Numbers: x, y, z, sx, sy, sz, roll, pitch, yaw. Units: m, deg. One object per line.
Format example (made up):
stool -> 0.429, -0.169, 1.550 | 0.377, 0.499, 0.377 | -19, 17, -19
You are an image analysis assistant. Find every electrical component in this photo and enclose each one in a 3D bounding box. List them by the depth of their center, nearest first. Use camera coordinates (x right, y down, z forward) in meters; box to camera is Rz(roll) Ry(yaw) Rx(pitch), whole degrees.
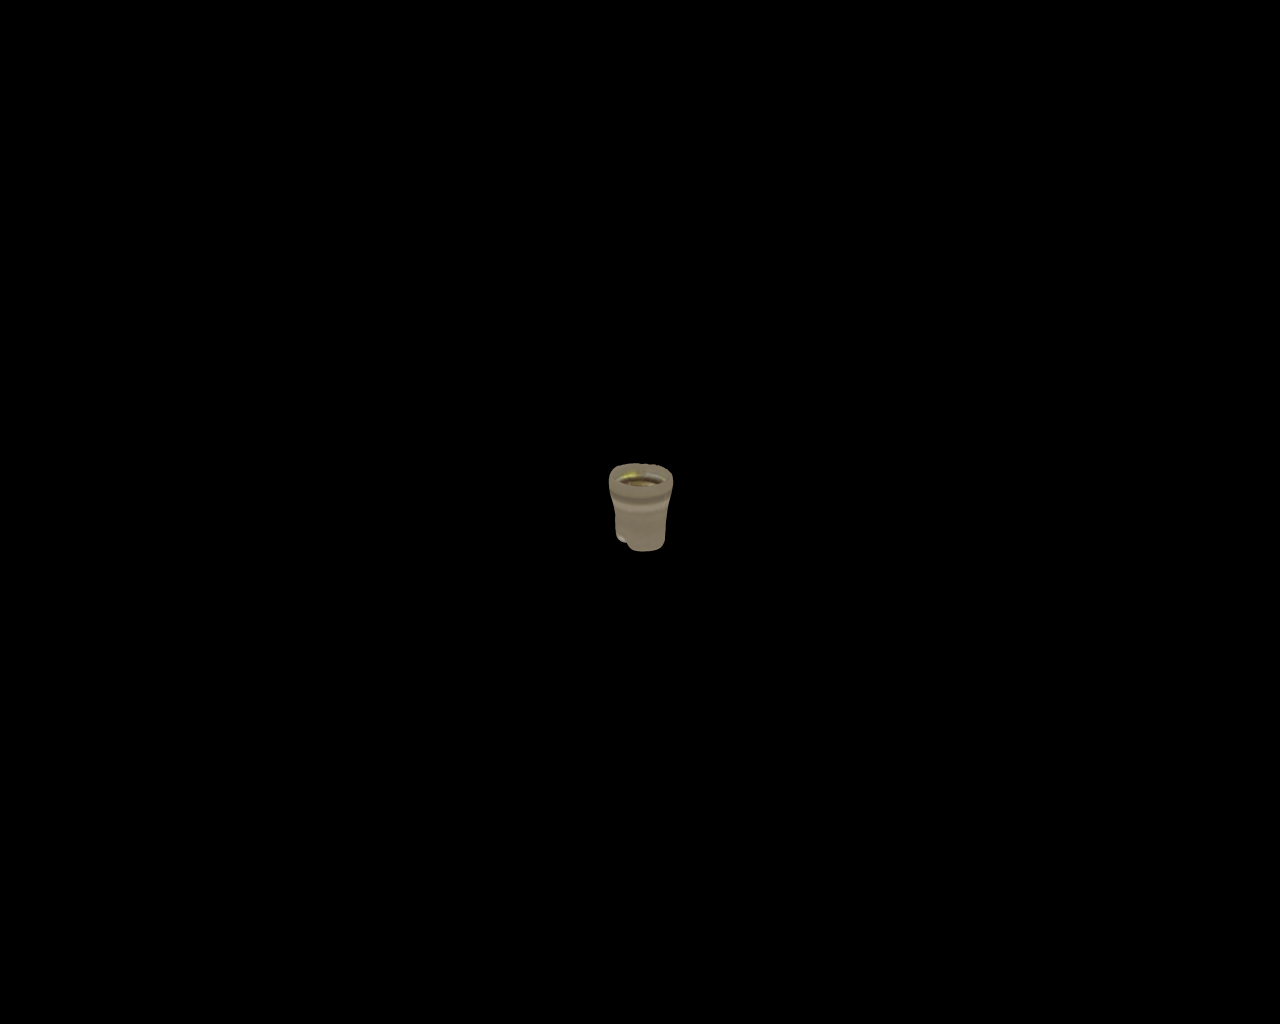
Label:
electrical component -> 0.001, -0.003, 0.650 | 0.040, 0.046, 0.040 | 0, 24, 0
